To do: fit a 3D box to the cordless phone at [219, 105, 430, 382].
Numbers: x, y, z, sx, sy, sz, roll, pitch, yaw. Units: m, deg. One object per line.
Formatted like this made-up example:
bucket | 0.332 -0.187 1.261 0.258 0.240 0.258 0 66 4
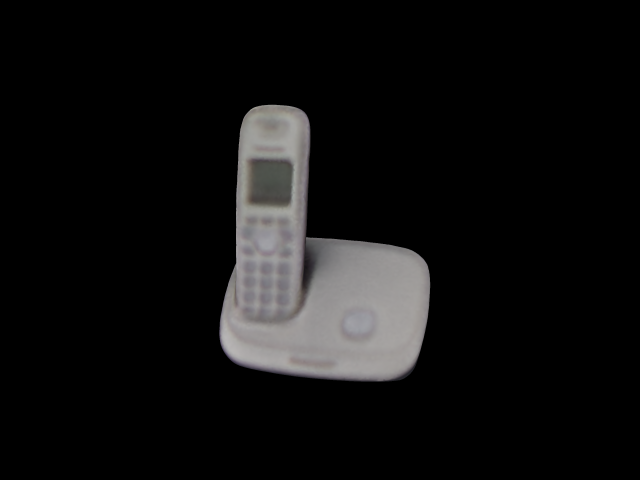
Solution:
cordless phone | 0.004 0.001 0.400 0.147 0.185 0.094 3 16 11
